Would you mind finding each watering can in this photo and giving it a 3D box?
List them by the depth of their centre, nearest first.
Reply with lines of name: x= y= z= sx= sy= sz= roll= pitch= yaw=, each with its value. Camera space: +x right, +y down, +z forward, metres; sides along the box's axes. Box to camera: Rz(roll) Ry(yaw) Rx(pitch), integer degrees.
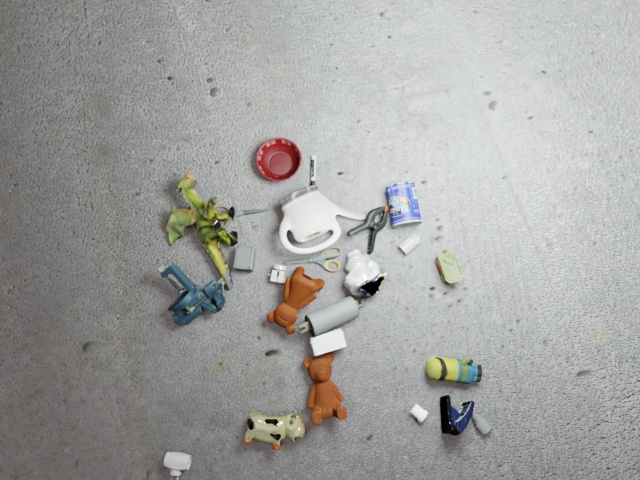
watering can: x=0.005 y=-0.089 z=1.769 sx=0.350 sy=0.102 sz=0.226 roll=-25 pitch=79 yaw=-17

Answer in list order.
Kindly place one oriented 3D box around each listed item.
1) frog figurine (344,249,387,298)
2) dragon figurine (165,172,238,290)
frog figurine: x=0.135 y=0.114 z=1.732 sx=0.138 sy=0.120 sz=0.162 roll=-35 pitch=46 yaw=-13
dragon figurine: x=-0.420 y=-0.030 z=1.771 sx=0.242 sy=0.123 sz=0.409 roll=-2 pitch=93 yaw=22
